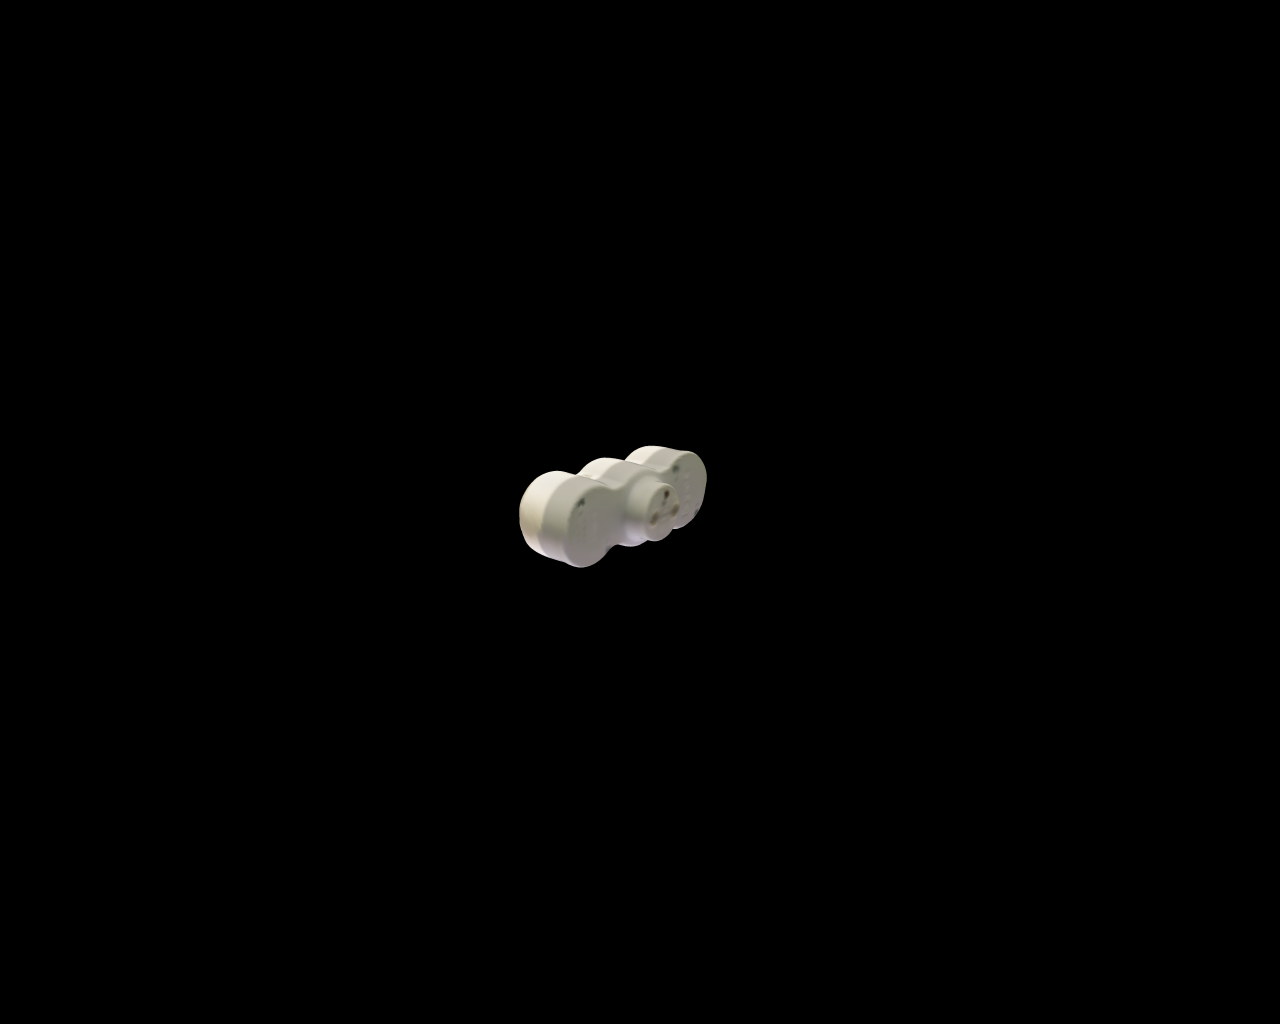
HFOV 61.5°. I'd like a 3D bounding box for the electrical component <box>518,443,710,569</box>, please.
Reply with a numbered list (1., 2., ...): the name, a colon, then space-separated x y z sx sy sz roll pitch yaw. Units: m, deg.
1. electrical component: 0.001 -0.003 0.650 0.074 0.052 0.138 14 22 38
